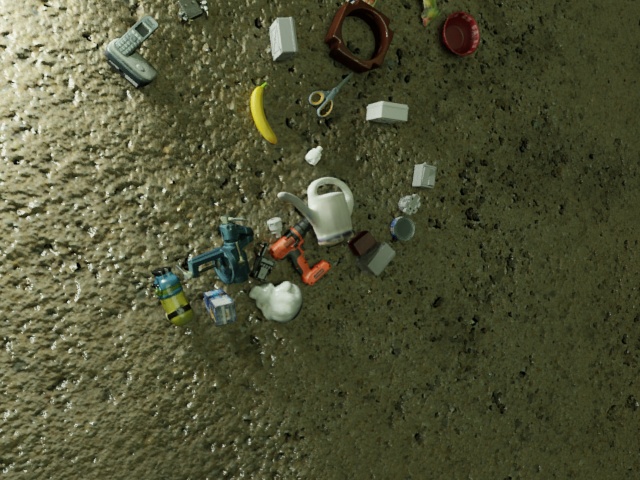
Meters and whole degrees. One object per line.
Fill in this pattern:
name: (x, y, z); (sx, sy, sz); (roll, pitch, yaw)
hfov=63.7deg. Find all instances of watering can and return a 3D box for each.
watering can: (0.005, -0.083, 1.643); (0.351, 0.103, 0.224); (-17, 93, -49)

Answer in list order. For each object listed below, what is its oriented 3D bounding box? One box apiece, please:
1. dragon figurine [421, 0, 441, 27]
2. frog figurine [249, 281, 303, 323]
dragon figurine: (0.377, -0.979, 1.839); (0.243, 0.122, 0.409); (-1, 94, -40)
frog figurine: (-0.137, 0.185, 1.630); (0.157, 0.125, 0.137); (37, 98, -32)
